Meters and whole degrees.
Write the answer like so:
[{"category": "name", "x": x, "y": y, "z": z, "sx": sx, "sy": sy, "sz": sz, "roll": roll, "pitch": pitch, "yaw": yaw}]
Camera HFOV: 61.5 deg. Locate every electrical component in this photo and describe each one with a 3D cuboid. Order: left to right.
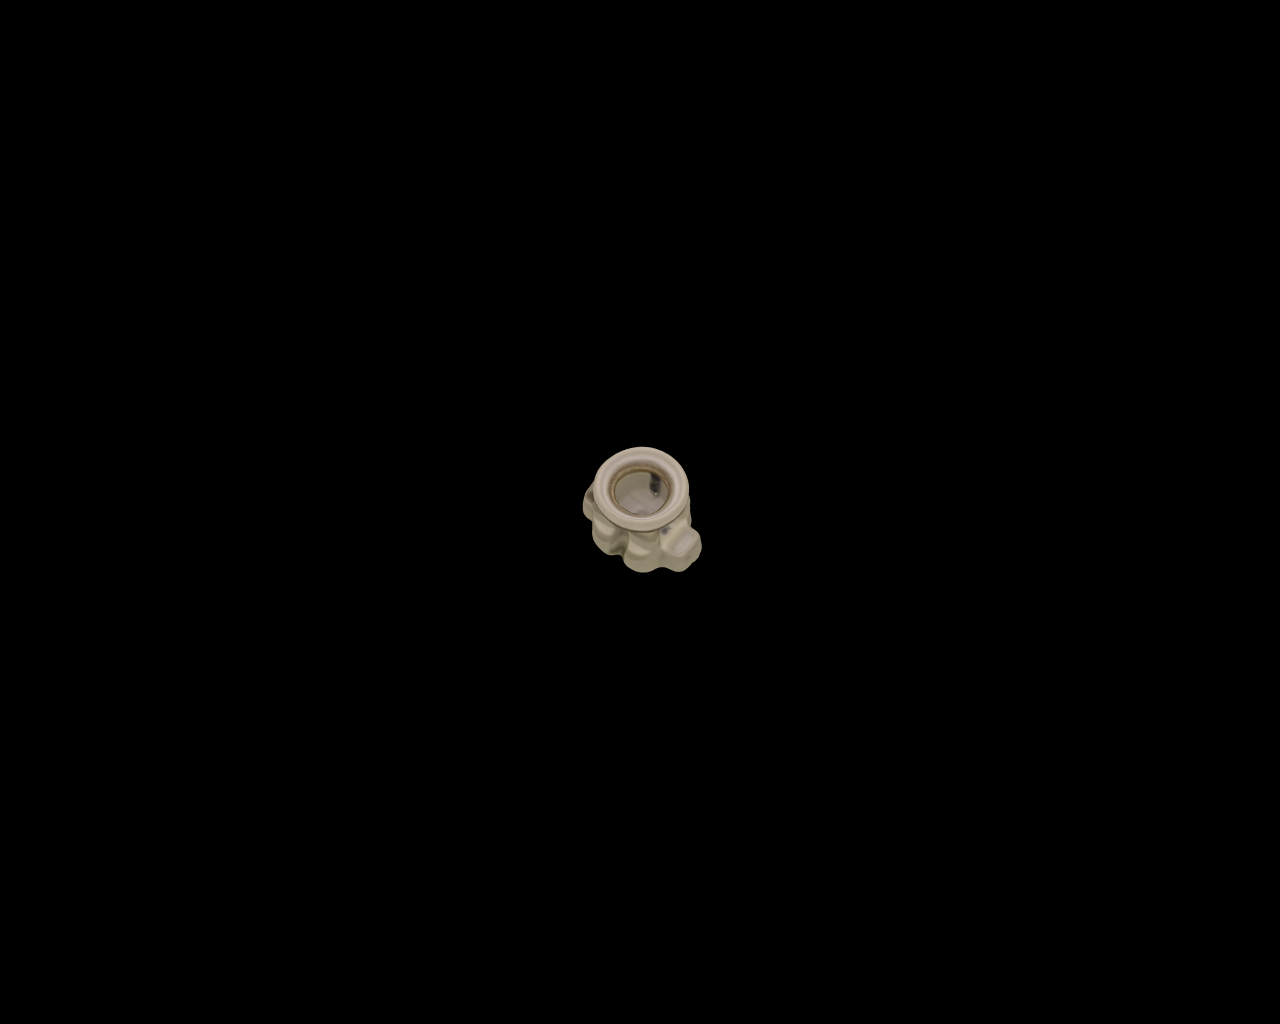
[{"category": "electrical component", "x": 0.001, "y": -0.003, "z": 0.650, "sx": 0.078, "sy": 0.058, "sz": 0.056, "roll": 32, "pitch": -26, "yaw": 18}]
